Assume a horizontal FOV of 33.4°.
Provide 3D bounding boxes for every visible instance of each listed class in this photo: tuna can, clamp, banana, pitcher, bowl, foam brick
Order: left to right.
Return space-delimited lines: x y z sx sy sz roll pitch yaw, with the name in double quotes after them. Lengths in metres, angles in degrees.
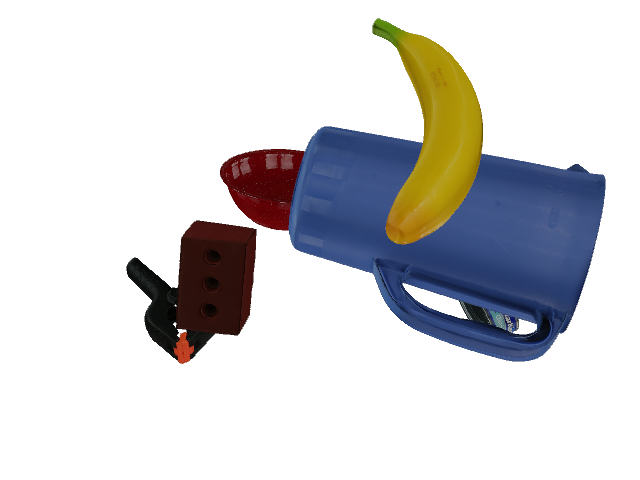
-0.139 0.063 1.147 0.120 0.039 0.171 -16 40 -8 "clamp"
-0.083 0.029 0.854 0.053 0.078 0.051 6 14 6 "foam brick"
-0.042 -0.056 1.280 0.162 0.055 0.162 4 26 -2 "bowl"
0.070 -0.070 0.682 0.069 0.198 0.037 1 -42 -2 "banana"
0.099 -0.007 0.871 0.243 0.145 0.149 14 16 7 "pitcher"
0.192 0.075 1.236 0.033 0.086 0.086 -28 5 -10 "tuna can"
